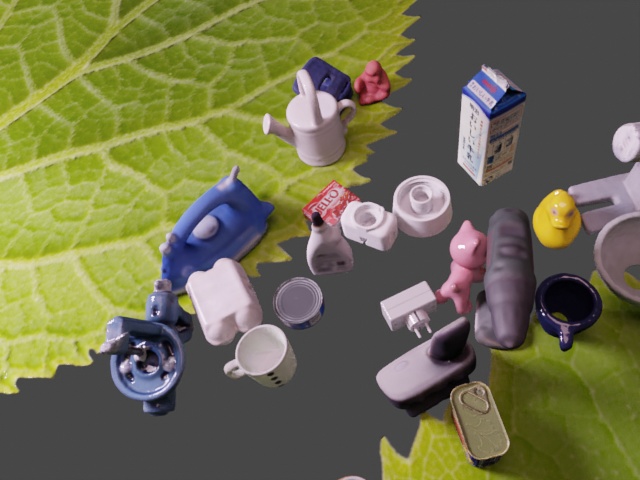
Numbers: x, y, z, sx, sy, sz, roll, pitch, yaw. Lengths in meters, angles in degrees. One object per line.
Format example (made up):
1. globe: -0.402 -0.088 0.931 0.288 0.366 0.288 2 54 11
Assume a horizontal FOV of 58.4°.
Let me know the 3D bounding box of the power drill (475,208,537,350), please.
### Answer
1. power drill: 0.271 0.080 0.834 0.075 0.209 0.229 3 60 13

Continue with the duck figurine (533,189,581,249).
1. duck figurine: 0.401 -0.048 0.958 0.077 0.086 0.104 8 61 15

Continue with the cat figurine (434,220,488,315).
1. cat figurine: 0.233 0.039 0.920 0.067 0.118 0.128 20 65 21

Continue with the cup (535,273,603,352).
1. cup: 0.364 0.121 0.859 0.091 0.095 0.118 6 61 15

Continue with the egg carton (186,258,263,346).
1. egg carton: -0.163 0.105 0.985 0.107 0.069 0.150 -28 58 -6

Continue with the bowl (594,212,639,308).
1. bowl: 0.509 0.043 0.890 0.167 0.075 0.167 -5 59 8

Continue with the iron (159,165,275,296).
1. iron: -0.208 -0.016 1.024 0.118 0.142 0.259 35 71 27

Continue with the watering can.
1. watering can: -0.019 -0.233 1.086 0.173 0.194 0.100 -37 59 -11

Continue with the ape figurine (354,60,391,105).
1. ape figurine: 0.110 -0.331 1.181 0.077 0.092 0.076 28 68 25

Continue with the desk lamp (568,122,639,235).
1. desk lamp: 0.526 -0.116 0.900 0.203 0.214 0.118 -14 58 3

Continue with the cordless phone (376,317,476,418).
1. cordless phone: 0.151 0.170 0.817 0.147 0.185 0.094 -31 59 -8

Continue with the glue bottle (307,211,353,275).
1. glue bottle: 0.009 0.003 0.951 0.078 0.173 0.037 -6 58 8

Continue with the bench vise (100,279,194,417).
1. bench vise: -0.280 0.150 0.891 0.121 0.220 0.207 -20 58 -1

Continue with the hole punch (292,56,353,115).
1. hole punch: 0.009 -0.316 1.192 0.100 0.091 0.109 19 65 21
